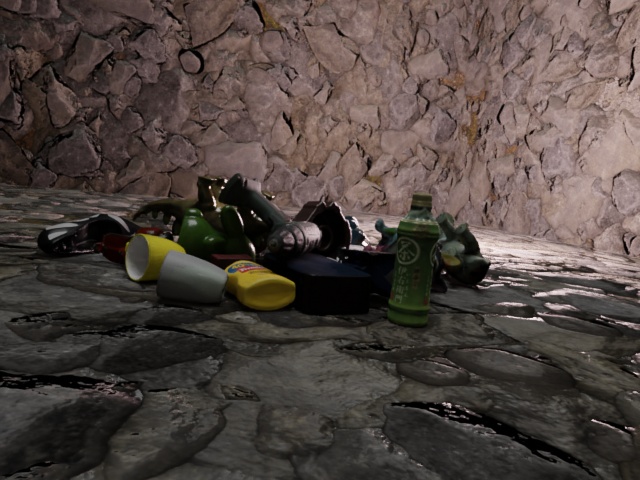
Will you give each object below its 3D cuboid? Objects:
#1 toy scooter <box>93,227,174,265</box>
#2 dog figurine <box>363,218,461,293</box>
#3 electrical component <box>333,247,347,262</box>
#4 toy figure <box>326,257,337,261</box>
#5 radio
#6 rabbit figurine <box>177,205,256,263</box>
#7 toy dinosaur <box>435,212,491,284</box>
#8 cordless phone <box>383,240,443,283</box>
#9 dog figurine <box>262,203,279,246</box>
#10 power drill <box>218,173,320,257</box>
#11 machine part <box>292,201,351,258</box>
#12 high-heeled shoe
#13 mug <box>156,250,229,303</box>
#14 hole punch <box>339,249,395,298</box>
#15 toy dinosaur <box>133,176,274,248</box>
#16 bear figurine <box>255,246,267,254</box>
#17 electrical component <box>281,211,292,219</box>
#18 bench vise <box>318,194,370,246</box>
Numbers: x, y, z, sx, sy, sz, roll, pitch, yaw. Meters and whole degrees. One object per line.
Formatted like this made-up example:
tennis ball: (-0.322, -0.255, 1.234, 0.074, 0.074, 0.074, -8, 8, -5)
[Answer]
toy scooter: (-0.407, 0.014, 1.167, 0.135, 0.075, 0.184, 6, 12, 3)
dog figurine: (0.218, 0.050, 1.271, 0.219, 0.108, 0.191, 26, -11, 26)
electrical component: (0.081, 0.066, 1.226, 0.075, 0.048, 0.119, 12, -28, 23)
toy figure: (0.044, 0.074, 1.146, 0.155, 0.057, 0.064, 11, 44, 23)
radio: (-0.015, 0.077, 1.013, 0.131, 0.073, 0.230, 1, 7, -28)
rabbit figurine: (-0.218, 0.005, 1.155, 0.170, 0.159, 0.121, 16, -5, -15)
toy dinosaur: (0.359, 0.044, 1.370, 0.192, 0.131, 0.405, 44, 10, -24)
cordless phone: (0.178, 0.080, 1.078, 0.088, 0.146, 0.184, 29, 45, -17)
dog figurine: (-0.173, -0.006, 1.329, 0.121, 0.190, 0.172, 42, 5, -35)
power drill: (-0.100, -0.045, 1.055, 0.207, 0.086, 0.232, 34, 12, 20)
machine part: (-0.003, -0.004, 1.245, 0.056, 0.179, 0.179, 8, 6, 44)
high-heeled shoe: (-0.504, -0.006, 1.221, 0.249, 0.086, 0.145, -3, 14, -30)
mug: (-0.211, 0.068, 0.915, 0.107, 0.080, 0.109, 16, 3, -2)
hole punch: (0.104, 0.063, 1.050, 0.116, 0.092, 0.142, 9, 2, -22)
toy dinosaur: (-0.261, -0.052, 1.269, 0.472, 0.198, 0.105, 17, 6, 28)
bear figurine: (-0.204, -0.028, 1.478, 0.120, 0.131, 0.196, -25, 10, -11)
electrical component: (-0.073, -0.013, 1.468, 0.134, 0.058, 0.115, 45, 6, 16)
bench vise: (0.038, -0.028, 1.512, 0.241, 0.128, 0.223, 38, 12, 39)
